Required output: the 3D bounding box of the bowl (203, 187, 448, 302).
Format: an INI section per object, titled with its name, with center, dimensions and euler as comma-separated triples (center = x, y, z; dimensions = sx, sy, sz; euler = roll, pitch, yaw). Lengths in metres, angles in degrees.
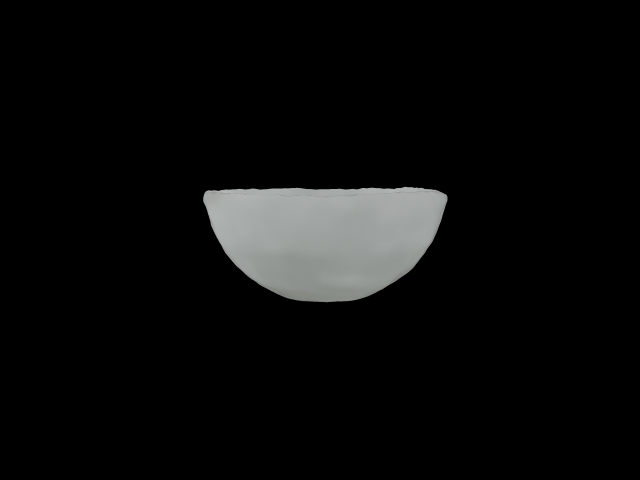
[bowl]
center = 0.004, 0.001, 0.400
dimensions = 0.167, 0.075, 0.167
euler = 0, 7, 0
